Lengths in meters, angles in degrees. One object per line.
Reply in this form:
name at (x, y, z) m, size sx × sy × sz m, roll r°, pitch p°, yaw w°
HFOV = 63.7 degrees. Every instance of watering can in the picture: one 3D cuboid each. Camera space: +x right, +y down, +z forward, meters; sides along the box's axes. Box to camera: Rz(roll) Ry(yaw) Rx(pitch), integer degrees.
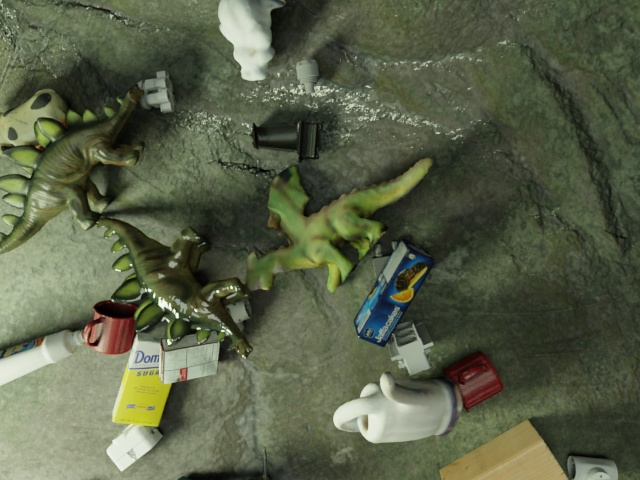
watering can at (0.149, 0.290, 0.904) m, size 0.224 × 0.340 × 0.106 m, roll -1°, pitch 60°, yaw -14°

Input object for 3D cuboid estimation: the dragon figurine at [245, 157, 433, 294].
dragon figurine at (0.003, -0.050, 0.986) m, size 0.244 × 0.122 × 0.409 m, roll 37°, pitch 94°, yaw 9°

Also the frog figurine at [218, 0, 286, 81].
frog figurine at (-0.139, -0.388, 0.971) m, size 0.139 × 0.123 × 0.158 m, roll 29°, pitch 107°, yaw 35°
